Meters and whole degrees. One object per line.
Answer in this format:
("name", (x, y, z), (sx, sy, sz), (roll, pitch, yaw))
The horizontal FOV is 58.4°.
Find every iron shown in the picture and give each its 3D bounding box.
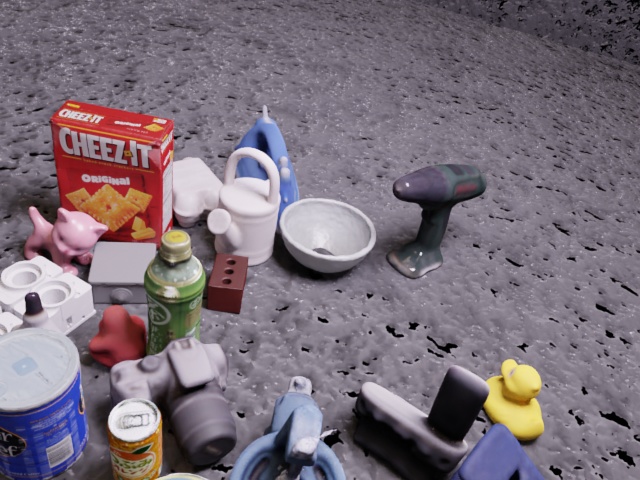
("iron", (-0.087, -0.137, 1.076), (0.119, 0.141, 0.257), (-4, 41, -20))

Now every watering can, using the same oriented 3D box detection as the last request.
("watering can", (-0.116, -0.055, 0.925), (0.101, 0.194, 0.173), (10, 38, -3))

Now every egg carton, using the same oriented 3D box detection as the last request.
("egg carton", (-0.235, -0.089, 1.034), (0.107, 0.069, 0.150), (-19, 48, -33))

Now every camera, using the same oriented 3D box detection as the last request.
("camera", (-0.164, 0.194, 0.679), (0.143, 0.101, 0.136), (-11, 44, -27))

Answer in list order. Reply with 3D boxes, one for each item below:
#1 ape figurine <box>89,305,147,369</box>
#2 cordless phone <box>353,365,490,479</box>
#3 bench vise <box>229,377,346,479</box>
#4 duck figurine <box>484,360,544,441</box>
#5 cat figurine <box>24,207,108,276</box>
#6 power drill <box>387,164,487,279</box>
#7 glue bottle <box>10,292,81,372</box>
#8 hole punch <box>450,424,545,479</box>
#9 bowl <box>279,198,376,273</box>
("ape figurine", (-0.262, 0.122, 0.747), (0.078, 0.092, 0.076), (-15, 46, -31))
("cordless phone", (0.122, 0.194, 0.691), (0.147, 0.185, 0.094), (27, 41, 18))
("bench vise", (-0.038, 0.216, 0.590), (0.122, 0.220, 0.207), (-2, 40, -17))
("duck figurine", (0.276, 0.215, 0.790), (0.078, 0.086, 0.104), (-4, 41, -20))
("cat figurine", (-0.382, -0.010, 0.855), (0.127, 0.118, 0.067), (22, 39, 12))
("power drill", (0.187, -0.040, 0.980), (0.230, 0.208, 0.075), (-23, 50, -37))
("glue bottle", (-0.323, 0.123, 0.662), (0.078, 0.173, 0.037), (-3, 41, -19))
("hole punch", (0.214, 0.289, 0.675), (0.100, 0.091, 0.109), (36, 44, 26))
("bowl", (0.009, 0.004, 0.984), (0.167, 0.075, 0.167), (8, 38, -6))
